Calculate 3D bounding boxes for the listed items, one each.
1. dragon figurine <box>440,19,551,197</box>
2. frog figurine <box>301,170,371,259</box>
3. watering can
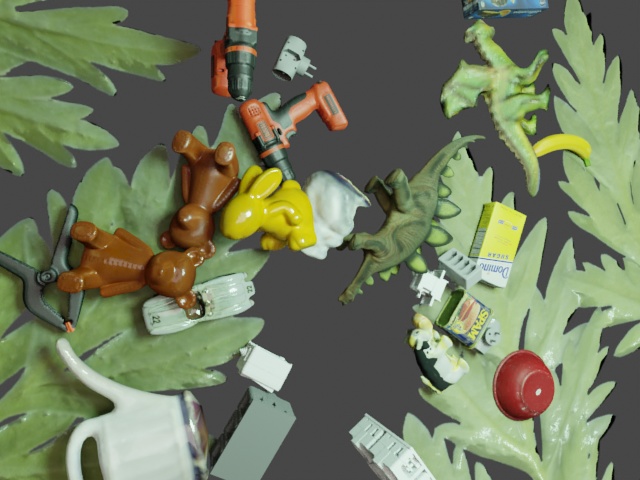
[{"bbox_3d":[0.387,-0.308,1.166,0.243,0.121,0.412,3,84,-2],"label":"dragon figurine"},{"bbox_3d":[0.003,-0.050,0.991,0.138,0.121,0.160,37,84,19],"label":"frog figurine"},{"bbox_3d":[-0.308,0.312,0.859,0.225,0.103,0.347,-12,91,-21],"label":"watering can"}]
